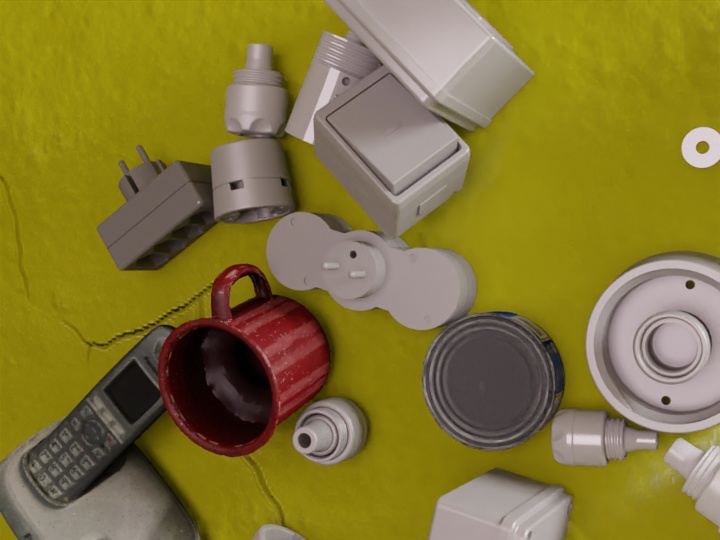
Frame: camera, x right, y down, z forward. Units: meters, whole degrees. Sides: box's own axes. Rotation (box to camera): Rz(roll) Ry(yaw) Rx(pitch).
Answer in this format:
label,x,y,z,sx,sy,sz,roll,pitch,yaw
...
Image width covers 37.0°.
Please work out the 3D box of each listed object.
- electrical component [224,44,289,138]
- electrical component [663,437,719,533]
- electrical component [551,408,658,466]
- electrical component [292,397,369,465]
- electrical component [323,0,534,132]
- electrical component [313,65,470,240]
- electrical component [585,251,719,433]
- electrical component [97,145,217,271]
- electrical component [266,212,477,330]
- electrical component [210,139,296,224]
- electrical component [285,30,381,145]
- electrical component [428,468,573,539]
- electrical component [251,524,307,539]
label,x,y,z,sx,sy,sz,roll,pitch,yaw
electrical component,-0.070,-0.122,0.736,0.043,0.043,0.062,4,90,23
electrical component,0.207,0.122,0.622,0.062,0.048,0.048,35,104,26
electrical component,0.148,0.102,0.651,0.061,0.035,0.035,-1,90,21
electrical component,-0.023,0.107,0.708,0.043,0.062,0.043,0,91,23
electrical component,0.042,-0.145,0.653,0.056,0.109,0.108,-45,74,15
electrical component,0.014,-0.079,0.665,0.062,0.061,0.096,-37,74,-14
electrical component,0.183,0.043,0.621,0.108,0.060,0.108,0,91,23
electrical component,-0.147,-0.053,0.767,0.083,0.047,0.075,-36,76,20
electrical component,0.000,0.000,0.691,0.138,0.074,0.052,17,97,22
electrical component,-0.074,-0.060,0.733,0.055,0.055,0.047,-11,82,23
electrical component,-0.015,-0.122,0.712,0.043,0.043,0.081,26,101,21
electrical component,0.077,0.184,0.642,0.056,0.109,0.108,14,96,25
electrical component,-0.058,0.206,0.730,0.055,0.055,0.047,33,100,19
